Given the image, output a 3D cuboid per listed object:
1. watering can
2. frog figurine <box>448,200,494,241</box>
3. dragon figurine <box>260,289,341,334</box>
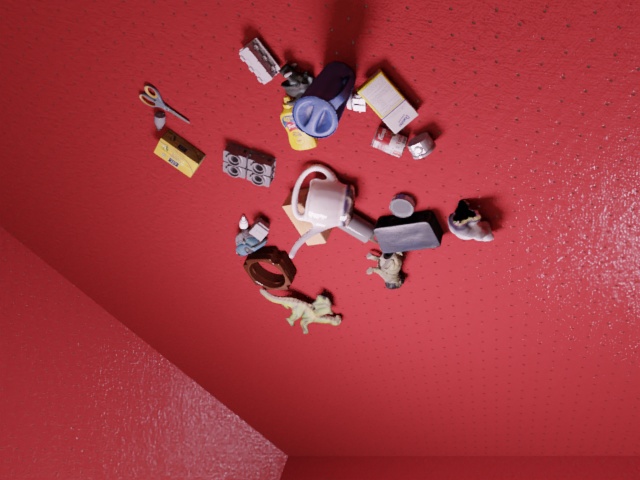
[{"bbox_3d":[0.006,-0.092,1.833,0.224,0.104,0.346,9,96,3],"label":"watering can"},{"bbox_3d":[0.507,-0.039,1.734,0.139,0.124,0.156,28,163,50],"label":"frog figurine"},{"bbox_3d":[-0.056,0.297,2.340,0.240,0.125,0.405,-30,127,30],"label":"dragon figurine"}]
